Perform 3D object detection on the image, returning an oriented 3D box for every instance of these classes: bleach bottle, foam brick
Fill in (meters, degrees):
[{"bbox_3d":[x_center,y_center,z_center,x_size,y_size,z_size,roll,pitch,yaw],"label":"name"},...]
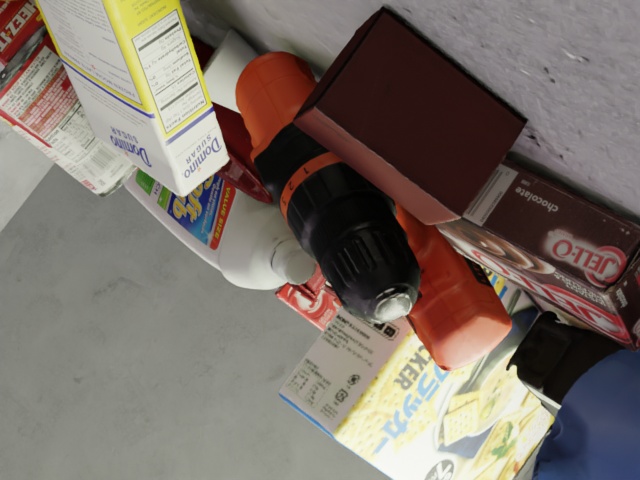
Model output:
[{"bbox_3d":[-0.074,-0.034,0.859,0.068,0.102,0.251,25,-173,-39],"label":"bleach bottle"},{"bbox_3d":[0.037,-0.050,0.448,0.078,0.051,0.053,37,173,-9],"label":"foam brick"}]

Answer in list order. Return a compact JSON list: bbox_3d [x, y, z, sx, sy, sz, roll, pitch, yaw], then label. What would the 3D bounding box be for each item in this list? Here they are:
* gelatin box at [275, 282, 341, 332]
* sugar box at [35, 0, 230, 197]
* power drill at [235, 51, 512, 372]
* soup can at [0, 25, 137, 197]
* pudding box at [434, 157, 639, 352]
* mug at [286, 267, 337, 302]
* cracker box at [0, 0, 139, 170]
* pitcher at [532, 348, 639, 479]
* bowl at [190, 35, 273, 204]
[{"bbox_3d":[0.006,0.045,1.135,0.073,0.089,0.030,37,174,-4],"label":"gelatin box"},{"bbox_3d":[-0.111,-0.113,0.583,0.093,0.048,0.176,34,155,34],"label":"sugar box"},{"bbox_3d":[0.037,0.001,0.577,0.187,0.057,0.184,44,-164,-47],"label":"power drill"},{"bbox_3d":[-0.166,-0.085,0.717,0.102,0.068,0.069,40,173,-21],"label":"soup can"},{"bbox_3d":[0.104,0.001,0.504,0.114,0.039,0.090,34,175,32],"label":"pudding box"},{"bbox_3d":[-0.006,0.001,0.917,0.117,0.081,0.093,37,174,0],"label":"mug"},{"bbox_3d":[-0.229,-0.163,0.881,0.214,0.072,0.164,40,179,39],"label":"cracker box"},{"bbox_3d":[0.228,0.133,0.477,0.145,0.149,0.243,55,165,-19],"label":"pitcher"},{"bbox_3d":[-0.082,-0.095,0.746,0.162,0.055,0.162,36,174,4],"label":"bowl"}]
